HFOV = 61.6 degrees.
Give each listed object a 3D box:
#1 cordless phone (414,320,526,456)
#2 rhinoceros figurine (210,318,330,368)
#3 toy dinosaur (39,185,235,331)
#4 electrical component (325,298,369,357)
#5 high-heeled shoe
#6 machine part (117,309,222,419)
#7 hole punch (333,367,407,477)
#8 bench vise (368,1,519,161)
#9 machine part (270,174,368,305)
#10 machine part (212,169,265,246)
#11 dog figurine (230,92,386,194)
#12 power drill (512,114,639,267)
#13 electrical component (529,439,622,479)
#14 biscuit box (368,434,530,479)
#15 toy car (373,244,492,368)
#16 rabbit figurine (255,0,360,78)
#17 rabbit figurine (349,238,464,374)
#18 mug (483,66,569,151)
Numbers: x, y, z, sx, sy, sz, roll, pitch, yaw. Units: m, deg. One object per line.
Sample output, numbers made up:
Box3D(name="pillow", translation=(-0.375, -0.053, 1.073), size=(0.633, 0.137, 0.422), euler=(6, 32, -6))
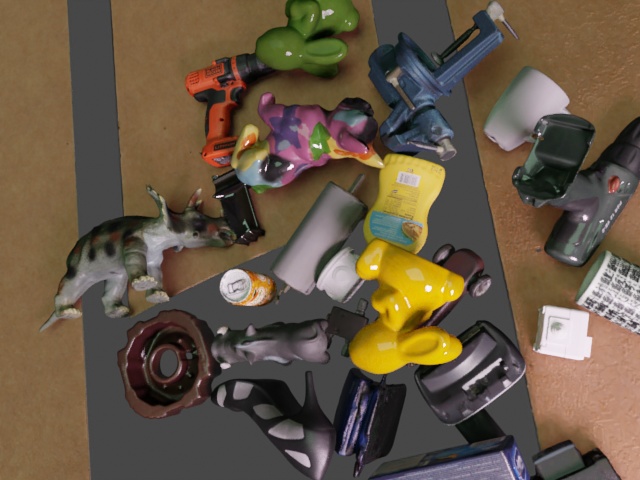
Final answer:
Box3D(name="cordless phone", translation=(0.234, 0.219, 0.738), size=(0.146, 0.088, 0.184), euler=(-39, 83, 7))
Box3D(name="rhinoceros figurine", translation=(-0.074, 0.160, 0.815), size=(0.190, 0.112, 0.073), euler=(-8, 82, 23))
Box3D(name="toy dinosaur", translation=(-0.352, 0.027, 0.930), size=(0.405, 0.131, 0.192), euler=(-16, 64, 18))
Box3D(name="electrical component", translation=(0.040, 0.130, 0.833), size=(0.063, 0.021, 0.094), euler=(20, 88, 20))
Box3D(name="high-heeled shoe", translation=(-0.077, 0.273, 0.785), size=(0.249, 0.086, 0.145), euler=(-22, 62, 39))
Box3D(name="machine part", translation=(-0.249, 0.204, 0.893), size=(0.180, 0.056, 0.179), euler=(-3, 78, 17))
Box3D(name="hole punch", translation=(0.057, 0.244, 0.763), size=(0.092, 0.115, 0.142), euler=(17, 85, 27))
Box3D(name="bench vise", translation=(0.178, -0.241, 0.793), size=(0.240, 0.128, 0.224), euler=(-39, 52, 26))
Box3D(name="machine part", translation=(-0.002, -0.003, 0.841), size=(0.079, 0.079, 0.243), euler=(35, 93, 20))
Box3D(name="machine part", translation=(-0.136, -0.060, 0.913), size=(0.084, 0.039, 0.139), euler=(-19, 74, 7))
Box3D(name="dog figurine", translation=(-0.012, -0.139, 0.829), size=(0.219, 0.108, 0.191), euler=(26, 88, 31))
Box3D(name="power drill", translation=(0.342, -0.088, 0.690), size=(0.086, 0.207, 0.232), euler=(31, 98, 41))
Box3D(name="electrical component", translation=(0.332, 0.331, 0.688), size=(0.115, 0.058, 0.134), euler=(-31, 74, 8))
Box3D(name="biscuit box", translation=(0.168, 0.316, 0.712), size=(0.203, 0.059, 0.063), euler=(-25, 81, 28))
Box3D(name="toy car", translation=(0.161, 0.097, 0.784), size=(0.202, 0.053, 0.089), euler=(-51, 55, 4))
Box3D(name="rabbit figurine", translation=(-0.026, -0.337, 0.889), size=(0.159, 0.121, 0.170), euler=(40, 79, -2))
Box3D(name="rabbit figurine", translation=(0.111, 0.105, 0.716), size=(0.163, 0.121, 0.173), euler=(31, 89, 30))
Box3D(name="mug", translation=(0.300, -0.176, 0.781), size=(0.110, 0.081, 0.107), euler=(47, 107, 13))
